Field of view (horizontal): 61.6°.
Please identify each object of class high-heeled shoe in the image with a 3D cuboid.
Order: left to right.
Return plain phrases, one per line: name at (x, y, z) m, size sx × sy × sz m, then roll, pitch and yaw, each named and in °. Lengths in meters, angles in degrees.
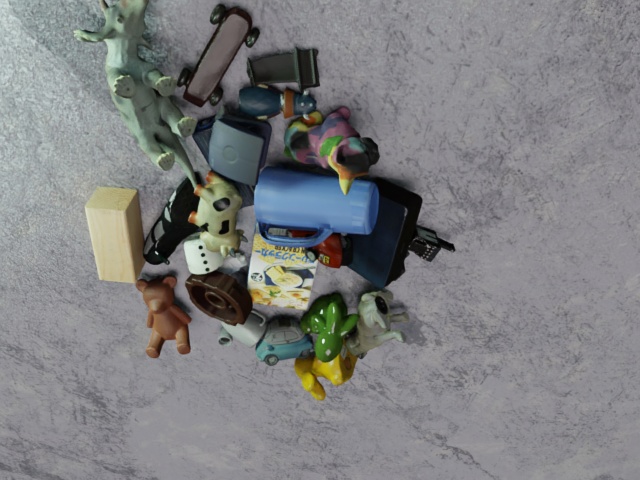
high-heeled shoe at (-0.343, -0.051, 1.245) m, size 0.086 × 0.145 × 0.248 m, roll 19°, pitch 97°, yaw -37°

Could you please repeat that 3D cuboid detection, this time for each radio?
radio at (0.134, -0.016, 1.209) m, size 0.131 × 0.073 × 0.229 m, roll 30°, pitch 129°, yaw 25°

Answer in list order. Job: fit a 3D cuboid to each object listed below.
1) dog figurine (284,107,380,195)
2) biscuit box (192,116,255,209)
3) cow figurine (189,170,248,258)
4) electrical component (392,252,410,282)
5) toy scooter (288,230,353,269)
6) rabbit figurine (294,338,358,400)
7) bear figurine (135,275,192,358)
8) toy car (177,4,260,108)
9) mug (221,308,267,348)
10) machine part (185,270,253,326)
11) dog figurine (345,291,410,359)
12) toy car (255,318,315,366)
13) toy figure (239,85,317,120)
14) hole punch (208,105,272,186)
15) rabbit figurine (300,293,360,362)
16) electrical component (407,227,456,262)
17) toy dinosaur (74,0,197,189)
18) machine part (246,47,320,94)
dog figurine at (0.017, -0.168, 1.041) m, size 0.192 × 0.219 × 0.108 m, roll -11°, pitch 123°, yaw 7°
biscuit box at (-0.194, -0.164, 1.143) m, size 0.063 × 0.059 × 0.202 m, roll -17°, pitch 126°, yaw 13°
cow figurine at (-0.213, -0.043, 1.159) m, size 0.127 × 0.085 × 0.194 m, roll 30°, pitch 137°, yaw 4°
electrical component at (0.186, 0.068, 1.312) m, size 0.021 × 0.063 × 0.094 m, roll 31°, pitch 120°, yaw -20°
toy scooter at (-0.002, -0.004, 1.180) m, size 0.135 × 0.184 × 0.075 m, roll 0°, pitch 125°, yaw -8°
rabbit figurine at (0.004, 0.359, 1.494) m, size 0.173 × 0.162 × 0.121 m, roll -8°, pitch 141°, yaw 28°
bear figurine at (-0.399, 0.191, 1.371) m, size 0.120 × 0.132 × 0.195 m, roll -5°, pitch 133°, yaw -2°
toy car at (-0.195, -0.343, 1.013) m, size 0.089 × 0.053 × 0.202 m, roll 23°, pitch 120°, yaw -29°
mug at (-0.200, 0.219, 1.418) m, size 0.107 × 0.081 × 0.109 m, roll 34°, pitch 126°, yaw -14°
machine part at (-0.247, 0.138, 1.324) m, size 0.180 × 0.056 × 0.179 m, roll 22°, pitch 145°, yaw 16°
dog figurine at (0.114, 0.223, 1.406) m, size 0.190 × 0.121 × 0.172 m, roll -29°, pitch 104°, yaw 33°
toy car at (-0.097, 0.263, 1.435) m, size 0.162 × 0.109 × 0.102 m, roll -7°, pitch 116°, yaw -2°
toy figure at (-0.083, -0.272, 1.063) m, size 0.154 × 0.058 × 0.064 m, roll 2°, pitch 133°, yaw -7°
hole punch at (-0.158, -0.176, 1.048) m, size 0.116 × 0.092 × 0.142 m, roll 9°, pitch 126°, yaw -9°
rabbit figurine at (0.035, 0.229, 1.366) m, size 0.121 × 0.170 × 0.159 m, roll 26°, pitch 124°, yaw -18°
electrical component at (0.254, 0.010, 1.263) m, size 0.119 × 0.075 × 0.047 m, roll 20°, pitch 124°, yaw -18°
toy dinosaur at (-0.339, -0.268, 1.026) m, size 0.131 × 0.192 × 0.404 m, roll -29°, pitch 145°, yaw -20°
machine part at (-0.070, -0.320, 1.021) m, size 0.139 × 0.039 × 0.084 m, roll -3°, pitch 101°, yaw -3°
